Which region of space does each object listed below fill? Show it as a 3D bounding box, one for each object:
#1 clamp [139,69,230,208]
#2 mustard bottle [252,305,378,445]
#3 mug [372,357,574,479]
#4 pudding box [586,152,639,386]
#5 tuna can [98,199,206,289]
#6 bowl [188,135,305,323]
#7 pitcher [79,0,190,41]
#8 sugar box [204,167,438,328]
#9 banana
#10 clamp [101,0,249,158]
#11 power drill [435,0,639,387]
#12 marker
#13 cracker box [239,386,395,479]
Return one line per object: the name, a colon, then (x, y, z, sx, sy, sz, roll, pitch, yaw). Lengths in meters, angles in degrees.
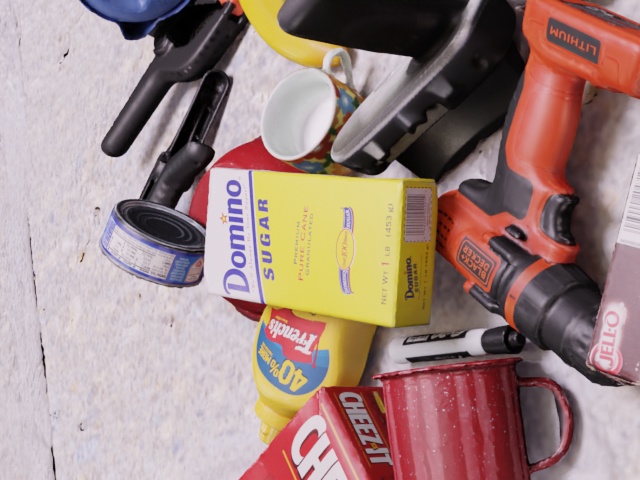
clamp: (-0.128, -0.059, 0.943, 0.172, 0.039, 0.120, -58, 13, 30)
mustard bottle: (-0.003, 0.068, 0.782, 0.096, 0.058, 0.192, 38, 113, 40)
mug: (0.094, 0.116, 0.647, 0.117, 0.093, 0.081, -9, 81, 12)
pudding box: (0.186, 0.018, 0.541, 0.039, 0.089, 0.113, 22, 100, 48)
tuna can: (-0.126, 0.002, 0.829, 0.086, 0.085, 0.034, 43, 115, 44)
bowl: (-0.060, -0.014, 0.865, 0.162, 0.055, 0.162, -10, 77, 49)
pitcher: (-0.204, -0.303, 1.006, 0.149, 0.144, 0.243, -49, 35, 2)
sugar box: (-0.005, 0.001, 0.714, 0.177, 0.048, 0.093, 6, 94, 40)
banana: (-0.034, -0.200, 0.877, 0.070, 0.037, 0.198, -47, 51, 36)
clamp: (-0.139, -0.170, 0.991, 0.210, 0.036, 0.164, -13, 66, 45)
power drill: (0.143, -0.033, 0.610, 0.185, 0.057, 0.188, 44, 124, 46)
marker: (0.088, 0.068, 0.692, 0.121, 0.020, 0.020, -15, 73, 55)
cracker box: (-0.003, 0.230, 0.746, 0.214, 0.071, 0.164, -53, 49, 30)
